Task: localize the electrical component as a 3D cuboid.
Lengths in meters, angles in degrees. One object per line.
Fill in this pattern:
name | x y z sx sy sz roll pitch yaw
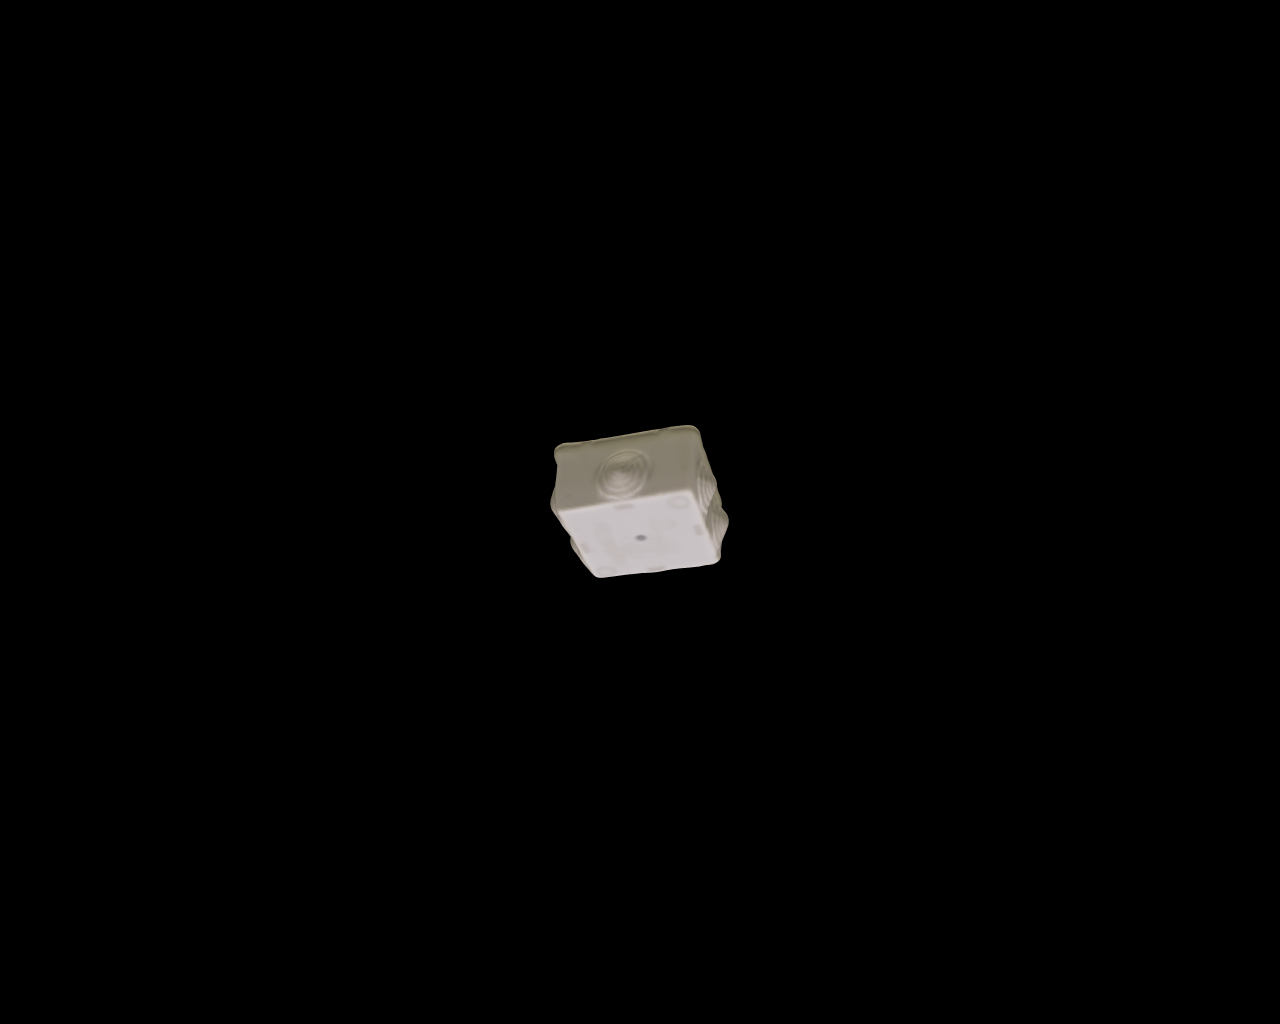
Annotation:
electrical component | 0.001 -0.003 0.650 0.100 0.048 0.099 -8 -35 11
